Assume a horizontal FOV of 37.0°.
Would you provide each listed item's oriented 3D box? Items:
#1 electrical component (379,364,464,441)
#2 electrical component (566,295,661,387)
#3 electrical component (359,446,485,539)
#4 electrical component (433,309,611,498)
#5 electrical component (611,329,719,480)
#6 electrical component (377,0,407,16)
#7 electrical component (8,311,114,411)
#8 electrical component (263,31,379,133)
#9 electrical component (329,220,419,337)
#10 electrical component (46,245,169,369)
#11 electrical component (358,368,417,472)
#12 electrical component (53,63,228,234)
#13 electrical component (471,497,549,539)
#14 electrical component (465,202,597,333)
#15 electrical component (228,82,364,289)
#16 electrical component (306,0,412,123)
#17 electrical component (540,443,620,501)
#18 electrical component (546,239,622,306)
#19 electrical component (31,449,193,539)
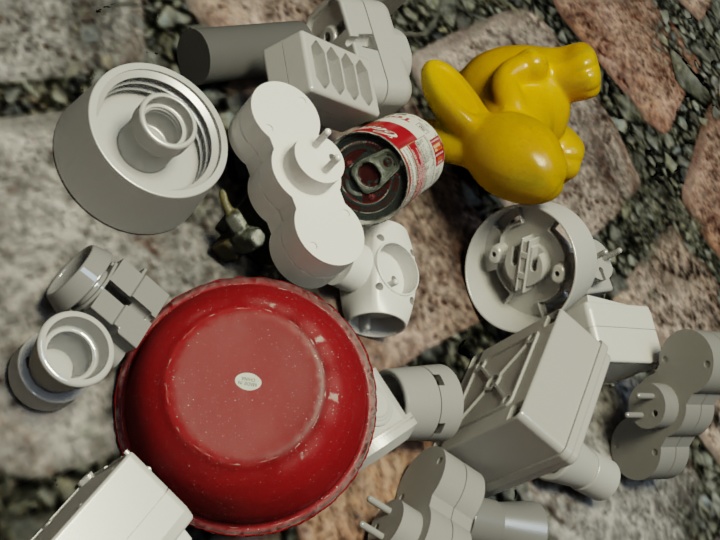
[{"bbox_3d":[0.038,0.094,0.760,0.047,0.055,0.055,3,66,-33],"label":"electrical component"},{"bbox_3d":[0.205,0.060,0.902,0.096,0.062,0.061,5,65,-36],"label":"electrical component"},{"bbox_3d":[0.031,0.176,0.712,0.074,0.052,0.138,35,50,-19],"label":"electrical component"},{"bbox_3d":[0.116,0.098,0.782,0.056,0.109,0.108,40,49,-12],"label":"electrical component"},{"bbox_3d":[0.242,0.109,0.866,0.074,0.138,0.052,6,28,-36],"label":"electrical component"},{"bbox_3d":[0.021,-0.256,0.930,0.077,0.047,0.065,-21,82,-43],"label":"electrical component"},{"bbox_3d":[-0.172,0.053,0.614,0.045,0.055,0.045,18,58,-31],"label":"electrical component"},{"bbox_3d":[-0.042,-0.131,0.795,0.083,0.076,0.047,10,65,-53],"label":"electrical component"},{"bbox_3d":[0.000,0.000,0.781,0.079,0.044,0.077,24,55,-35],"label":"electrical component"},{"bbox_3d":[-0.155,0.018,0.653,0.055,0.048,0.066,44,48,-22],"label":"electrical component"},{"bbox_3d":[-0.007,0.104,0.702,0.080,0.080,0.051,-26,80,-43],"label":"electrical component"},{"bbox_3d":[-0.139,-0.084,0.708,0.108,0.060,0.108,18,58,-31],"label":"electrical component"},{"bbox_3d":[0.096,0.182,0.770,0.065,0.044,0.044,17,58,-26],"label":"electrical component"},{"bbox_3d":[0.137,-0.005,0.861,0.064,0.099,0.099,-19,80,-48],"label":"electrical component"},{"bbox_3d":[-0.035,-0.065,0.706,0.052,0.074,0.138,-9,70,-37],"label":"electrical component"},{"bbox_3d":[0.001,-0.169,0.865,0.059,0.054,0.095,-3,70,-39],"label":"electrical component"},{"bbox_3d":[0.172,0.155,0.843,0.065,0.044,0.044,30,52,-29],"label":"electrical component"},{"bbox_3d":[0.187,-0.002,0.910,0.066,0.077,0.047,-6,72,-39],"label":"electrical component"},{"bbox_3d":[-0.138,0.148,0.588,0.061,0.062,0.096,47,48,-9],"label":"electrical component"}]
